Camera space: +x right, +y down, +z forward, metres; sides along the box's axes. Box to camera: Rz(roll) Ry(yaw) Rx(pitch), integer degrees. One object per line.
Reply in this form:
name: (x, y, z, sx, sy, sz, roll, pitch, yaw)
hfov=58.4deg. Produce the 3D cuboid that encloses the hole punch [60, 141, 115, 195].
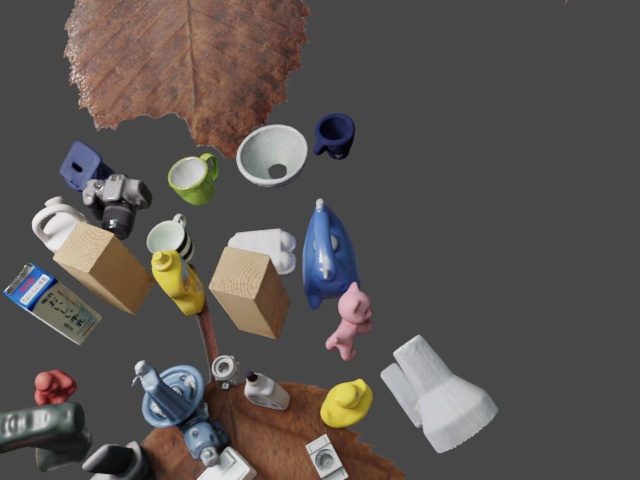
hole punch: (-0.570, -0.169, 1.384, 0.108, 0.091, 0.101, 33, 71, 23)

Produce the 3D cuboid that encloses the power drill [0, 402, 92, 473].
power drill: (-0.514, 0.354, 1.016, 0.229, 0.209, 0.075, -17, 60, -1)

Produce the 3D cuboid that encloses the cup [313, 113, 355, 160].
cup: (0.031, -0.220, 1.318, 0.091, 0.095, 0.118, 34, 71, 24)

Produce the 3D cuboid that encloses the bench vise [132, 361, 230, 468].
bench vise: (-0.237, 0.289, 1.003, 0.207, 0.220, 0.122, 30, 70, 23)

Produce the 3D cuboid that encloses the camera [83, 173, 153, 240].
camera: (-0.475, -0.075, 1.312, 0.143, 0.101, 0.137, -2, 61, 8)

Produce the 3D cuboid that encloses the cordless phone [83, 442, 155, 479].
cordless phone: (-0.377, 0.408, 0.978, 0.094, 0.185, 0.148, 36, 72, 25)

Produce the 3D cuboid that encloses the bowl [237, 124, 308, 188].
bowl: (-0.104, -0.181, 1.329, 0.167, 0.075, 0.167, -4, 61, 7)

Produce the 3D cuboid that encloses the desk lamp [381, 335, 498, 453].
desk lamp: (0.188, 0.255, 0.960, 0.118, 0.214, 0.202, -33, 61, -10)

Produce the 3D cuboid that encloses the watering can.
watering can: (-0.546, -0.017, 1.236, 0.172, 0.194, 0.101, 33, 71, 24)

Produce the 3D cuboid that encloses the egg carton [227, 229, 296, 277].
egg carton: (-0.124, 0.033, 1.216, 0.150, 0.069, 0.107, -6, 60, 5)

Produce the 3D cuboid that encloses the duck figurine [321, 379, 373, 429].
duck figurine: (0.046, 0.290, 1.036, 0.104, 0.086, 0.077, -34, 62, -10)

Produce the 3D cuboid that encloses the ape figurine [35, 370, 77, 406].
ape figurine: (-0.526, 0.287, 1.123, 0.078, 0.092, 0.076, -13, 60, 2)

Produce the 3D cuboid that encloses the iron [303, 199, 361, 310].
iron: (0.011, 0.004, 1.169, 0.118, 0.142, 0.258, -9, 60, 4)

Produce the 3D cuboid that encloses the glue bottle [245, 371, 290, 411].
glue bottle: (-0.105, 0.264, 1.024, 0.078, 0.173, 0.037, 10, 63, 14)

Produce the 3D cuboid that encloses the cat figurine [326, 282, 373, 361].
cat figurine: (0.057, 0.152, 1.094, 0.067, 0.118, 0.128, 24, 67, 20)
